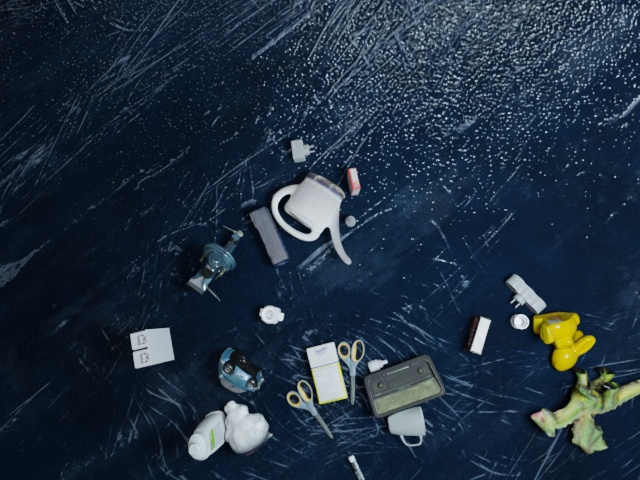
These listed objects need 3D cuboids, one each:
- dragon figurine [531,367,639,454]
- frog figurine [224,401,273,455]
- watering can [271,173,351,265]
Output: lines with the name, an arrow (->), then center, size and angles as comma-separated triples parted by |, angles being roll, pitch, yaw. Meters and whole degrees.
dragon figurine -> 0.832, 0.519, 1.545 | 0.410, 0.123, 0.241 | 5, 100, -10
frog figurine -> -0.238, 0.575, 1.601 | 0.136, 0.124, 0.159 | -30, 91, 19
watering can -> 0.005, -0.086, 1.708 | 0.350, 0.103, 0.225 | 33, 83, 15
